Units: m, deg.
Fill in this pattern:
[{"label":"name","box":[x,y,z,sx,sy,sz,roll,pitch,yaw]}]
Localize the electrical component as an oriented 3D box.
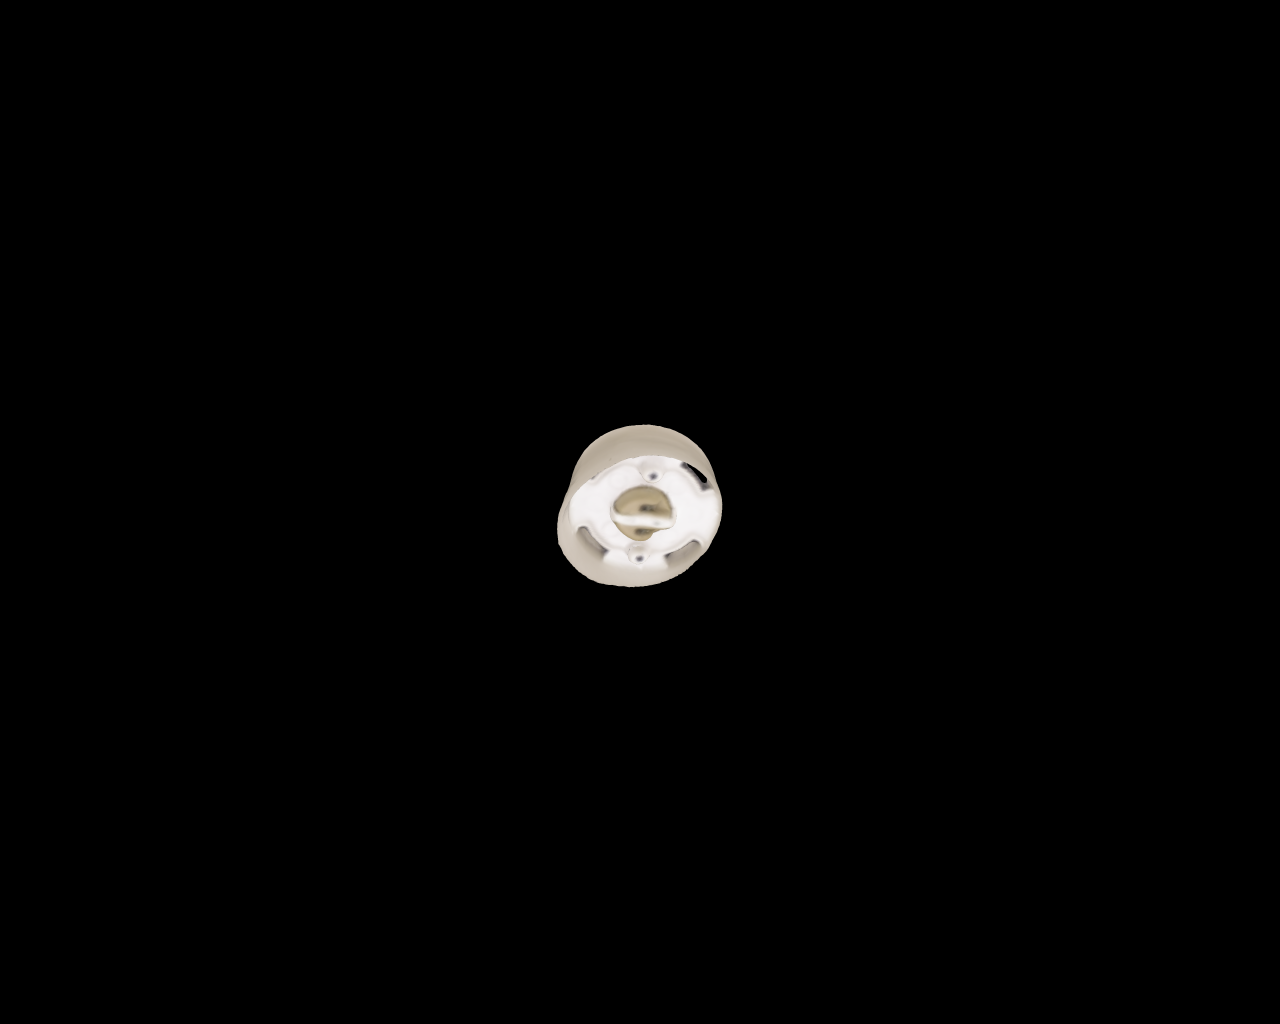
[{"label":"electrical component","box":[0.001,-0.003,0.650,0.099,0.099,0.064,0,34,0]}]
